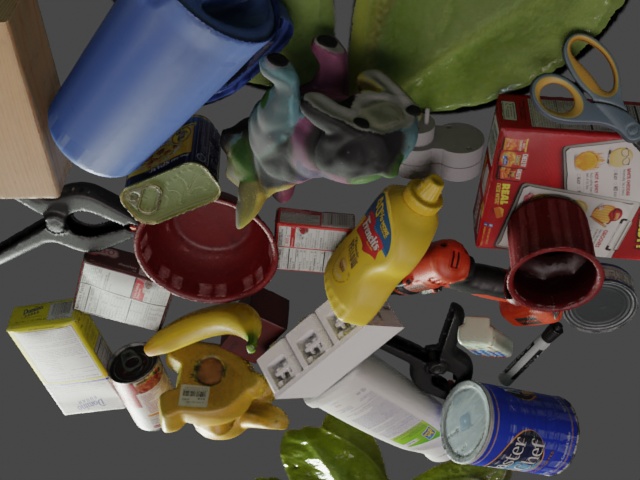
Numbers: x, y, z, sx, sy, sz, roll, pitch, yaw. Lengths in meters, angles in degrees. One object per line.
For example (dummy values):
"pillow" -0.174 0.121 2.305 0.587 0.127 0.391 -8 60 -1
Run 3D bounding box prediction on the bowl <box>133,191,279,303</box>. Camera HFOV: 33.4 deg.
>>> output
"bowl" -0.124 -0.004 1.193 0.162 0.055 0.162 3 133 3

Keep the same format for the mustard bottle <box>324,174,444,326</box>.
"mustard bottle" 0.072 0.000 1.108 0.058 0.096 0.192 16 135 -23

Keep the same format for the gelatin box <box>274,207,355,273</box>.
"gelatin box" -0.008 0.001 1.205 0.089 0.030 0.073 5 134 -1

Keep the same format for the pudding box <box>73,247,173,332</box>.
"pudding box" -0.232 0.057 1.272 0.113 0.039 0.090 17 133 -8

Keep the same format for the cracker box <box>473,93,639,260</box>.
"cracker box" 0.274 -0.063 1.093 0.213 0.072 0.164 4 134 0

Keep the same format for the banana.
"banana" -0.130 0.103 1.243 0.198 0.069 0.037 -10 116 45

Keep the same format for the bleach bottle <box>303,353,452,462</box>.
"bleach bottle" 0.100 0.228 1.384 0.103 0.068 0.250 -34 124 31

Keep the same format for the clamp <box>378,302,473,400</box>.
"clamp" 0.131 0.146 1.320 0.120 0.039 0.171 -7 132 15

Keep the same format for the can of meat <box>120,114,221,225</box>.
"can of meat" -0.152 -0.075 1.107 0.102 0.084 0.057 -21 132 18

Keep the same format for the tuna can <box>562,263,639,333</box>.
"tuna can" 0.321 0.067 1.232 0.086 0.033 0.086 3 133 3

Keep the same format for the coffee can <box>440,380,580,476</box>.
"coffee can" 0.235 0.235 1.328 0.140 0.103 0.103 13 134 -27

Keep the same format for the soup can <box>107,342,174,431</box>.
"soup can" -0.224 0.189 1.372 0.068 0.068 0.102 -7 132 12

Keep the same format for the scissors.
"scissors" 0.272 -0.099 1.005 0.096 0.016 0.202 -28 84 0

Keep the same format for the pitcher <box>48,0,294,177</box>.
"pitcher" -0.148 -0.165 1.009 0.149 0.144 0.243 41 129 -10

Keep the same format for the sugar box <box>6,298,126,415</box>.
"sugar box" -0.317 0.151 1.362 0.093 0.048 0.176 -8 135 12

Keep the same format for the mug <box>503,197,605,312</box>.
"mug" 0.224 0.019 1.066 0.093 0.081 0.117 22 132 -18

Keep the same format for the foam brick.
"foam brick" -0.079 0.101 1.289 0.053 0.051 0.078 28 129 -18

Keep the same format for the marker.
"marker" 0.260 0.140 1.315 0.020 0.020 0.121 22 131 -15

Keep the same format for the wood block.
"wood block" -0.314 -0.147 1.055 0.091 0.090 0.206 0 132 6

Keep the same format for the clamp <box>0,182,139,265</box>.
"clamp" -0.300 -0.021 1.206 0.210 0.036 0.165 9 133 -4

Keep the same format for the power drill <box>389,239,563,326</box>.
"power drill" 0.162 0.050 1.187 0.187 0.057 0.185 14 168 -20
